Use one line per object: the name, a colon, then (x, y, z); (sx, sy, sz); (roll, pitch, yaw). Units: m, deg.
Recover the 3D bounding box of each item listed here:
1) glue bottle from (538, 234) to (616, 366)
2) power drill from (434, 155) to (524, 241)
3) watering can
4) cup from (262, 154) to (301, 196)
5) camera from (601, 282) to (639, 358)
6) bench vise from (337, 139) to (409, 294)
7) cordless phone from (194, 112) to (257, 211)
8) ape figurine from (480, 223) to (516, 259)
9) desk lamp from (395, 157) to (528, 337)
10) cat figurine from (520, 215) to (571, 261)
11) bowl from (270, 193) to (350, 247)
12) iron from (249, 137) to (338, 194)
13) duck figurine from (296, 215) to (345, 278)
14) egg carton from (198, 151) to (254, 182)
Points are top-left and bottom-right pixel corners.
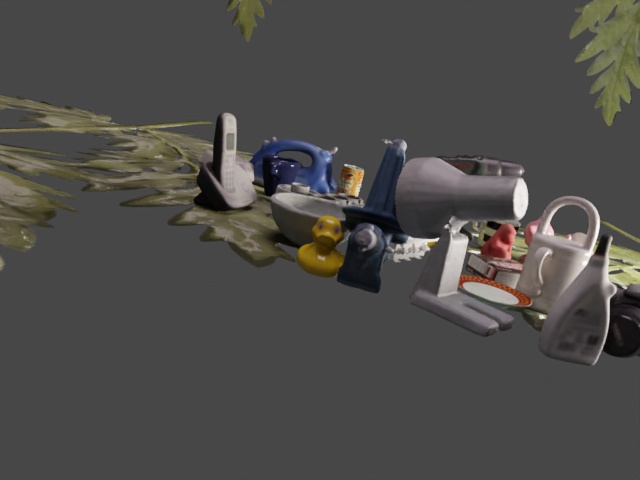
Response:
glue bottle: (0.344, 0.075, 0.741); (0.078, 0.173, 0.037); (12, 14, -5)
power drill: (0.356, -0.110, 1.400); (0.229, 0.208, 0.076); (15, 14, 7)
watering can: (0.405, 0.020, 0.969); (0.100, 0.194, 0.173); (18, 15, 19)
cup: (-0.102, -0.147, 1.351); (0.091, 0.095, 0.118); (16, 14, 9)
camera: (0.433, 0.111, 0.831); (0.142, 0.101, 0.137); (23, 17, 35)
bench vise: (0.100, -0.039, 0.861); (0.121, 0.220, 0.207); (11, 14, -7)
cordless phone: (-0.173, -0.155, 1.132); (0.094, 0.185, 0.148); (16, 14, 13)
ape figurine: (0.378, 0.011, 1.190); (0.078, 0.092, 0.075); (-1, 20, -45)
desk lamp: (0.198, -0.002, 0.819); (0.202, 0.213, 0.118); (24, 17, 36)
cat figurine: (0.506, 0.003, 1.287); (0.128, 0.118, 0.067); (10, 14, -13)
bowl: (-0.012, -0.027, 1.009); (0.167, 0.075, 0.167); (13, 14, -3)
iron: (-0.079, -0.196, 1.468); (0.258, 0.141, 0.119); (16, 14, 11)
duck figurine: (0.008, 0.003, 0.888); (0.077, 0.086, 0.104); (13, 14, 0)
egg carton: (-0.222, -0.165, 1.361); (0.107, 0.069, 0.149); (3, 17, -34)
